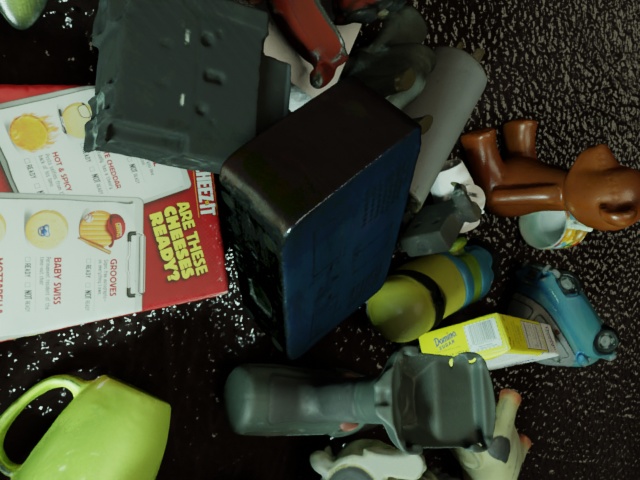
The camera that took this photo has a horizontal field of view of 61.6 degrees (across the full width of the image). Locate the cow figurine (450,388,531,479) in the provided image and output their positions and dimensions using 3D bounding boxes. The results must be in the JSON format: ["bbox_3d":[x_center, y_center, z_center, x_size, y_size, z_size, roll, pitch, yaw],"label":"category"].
[{"bbox_3d":[0.203,0.279,0.650,0.127,0.086,0.194,-49,132,-34],"label":"cow figurine"}]

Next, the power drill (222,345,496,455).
[{"bbox_3d":[0.048,0.139,0.474,0.232,0.207,0.086,13,74,-32],"label":"power drill"}]

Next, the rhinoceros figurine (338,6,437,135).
[{"bbox_3d":[0.048,-0.134,0.514,0.073,0.112,0.190,38,84,-46],"label":"rhinoceros figurine"}]

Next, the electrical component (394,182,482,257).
[{"bbox_3d":[0.117,-0.023,0.573,0.078,0.102,0.045,-46,113,-33],"label":"electrical component"}]

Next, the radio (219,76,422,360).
[{"bbox_3d":[-0.001,-0.001,0.432,0.131,0.073,0.229,-37,154,-22],"label":"radio"}]

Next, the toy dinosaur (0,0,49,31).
[{"bbox_3d":[-0.223,-0.226,0.301,0.471,0.105,0.198,-24,99,-10],"label":"toy dinosaur"}]

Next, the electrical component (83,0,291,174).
[{"bbox_3d":[-0.085,-0.107,0.371,0.134,0.058,0.114,4,90,-34],"label":"electrical component"}]

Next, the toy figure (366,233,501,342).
[{"bbox_3d":[0.127,0.048,0.585,0.180,0.089,0.082,-20,81,-27],"label":"toy figure"}]

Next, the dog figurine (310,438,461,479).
[{"bbox_3d":[0.074,0.263,0.565,0.121,0.190,0.172,-42,78,0],"label":"dog figurine"}]

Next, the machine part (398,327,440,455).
[{"bbox_3d":[0.122,0.174,0.623,0.084,0.039,0.138,-6,96,-43],"label":"machine part"}]

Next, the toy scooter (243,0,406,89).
[{"bbox_3d":[0.011,-0.201,0.425,0.184,0.075,0.135,-32,110,-25],"label":"toy scooter"}]

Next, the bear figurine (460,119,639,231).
[{"bbox_3d":[0.273,-0.077,0.611,0.120,0.196,0.131,-18,102,-29],"label":"bear figurine"}]

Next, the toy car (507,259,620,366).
[{"bbox_3d":[0.302,0.109,0.703,0.103,0.109,0.161,-39,105,-6],"label":"toy car"}]

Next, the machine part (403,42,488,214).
[{"bbox_3d":[0.107,-0.116,0.569,0.079,0.079,0.243,39,74,-30],"label":"machine part"}]
